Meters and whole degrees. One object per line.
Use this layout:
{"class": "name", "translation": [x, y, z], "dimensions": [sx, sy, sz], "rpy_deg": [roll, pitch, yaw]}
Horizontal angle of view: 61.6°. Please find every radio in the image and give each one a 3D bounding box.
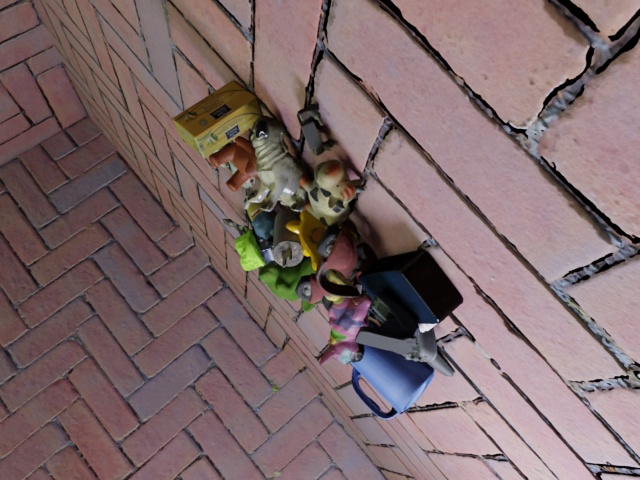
{"class": "radio", "translation": [0.172, 0.098, 1.082], "dimensions": [0.131, 0.073, 0.229], "rpy_deg": [54, 160, -4]}

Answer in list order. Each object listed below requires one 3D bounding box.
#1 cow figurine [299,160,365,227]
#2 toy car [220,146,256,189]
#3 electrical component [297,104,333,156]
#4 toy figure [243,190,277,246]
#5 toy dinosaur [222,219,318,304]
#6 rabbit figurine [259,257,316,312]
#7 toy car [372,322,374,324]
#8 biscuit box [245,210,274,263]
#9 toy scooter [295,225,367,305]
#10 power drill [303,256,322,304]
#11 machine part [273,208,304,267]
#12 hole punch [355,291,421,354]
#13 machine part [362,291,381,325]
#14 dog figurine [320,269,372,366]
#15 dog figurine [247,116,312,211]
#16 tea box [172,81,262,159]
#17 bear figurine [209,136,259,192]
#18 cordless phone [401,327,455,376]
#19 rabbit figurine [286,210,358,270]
{"class": "cow figurine", "translation": [0.024, -0.089, 1.065], "dimensions": [0.127, 0.085, 0.194], "rpy_deg": [42, 163, 21]}
{"class": "toy car", "translation": [-0.251, -0.222, 1.516], "dimensions": [0.202, 0.056, 0.073], "rpy_deg": [42, 159, 27]}
{"class": "electrical component", "translation": [-0.009, -0.204, 1.002], "dimensions": [0.078, 0.045, 0.102], "rpy_deg": [-103, -9, -60]}
{"class": "toy figure", "translation": [-0.156, -0.061, 1.495], "dimensions": [0.180, 0.082, 0.089], "rpy_deg": [59, 174, 28]}
{"class": "toy dinosaur", "translation": [-0.164, 0.069, 1.785], "dimensions": [0.472, 0.105, 0.198], "rpy_deg": [41, 156, 16]}
{"class": "rabbit figurine", "translation": [-0.049, 0.100, 1.353], "dimensions": [0.170, 0.121, 0.159], "rpy_deg": [-18, 100, 44]}
{"class": "toy car", "translation": [0.151, 0.303, 1.465], "dimensions": [0.162, 0.103, 0.109], "rpy_deg": [34, 153, 39]}
{"class": "biscuit box", "translation": [-0.165, -0.029, 1.567], "dimensions": [0.062, 0.059, 0.203], "rpy_deg": [74, 172, -48]}
{"class": "toy scooter", "translation": [0.041, 0.066, 1.117], "dimensions": [0.135, 0.183, 0.075], "rpy_deg": [26, -163, -3]}
{"class": "power drill", "translation": [-0.015, 0.081, 1.483], "dimensions": [0.232, 0.086, 0.207], "rpy_deg": [36, 160, 44]}
{"class": "machine part", "translation": [-0.078, -0.010, 1.348], "dimensions": [0.243, 0.079, 0.079], "rpy_deg": [-92, -22, -59]}
{"class": "hole punch", "translation": [0.139, 0.168, 1.069], "dimensions": [0.116, 0.092, 0.142], "rpy_deg": [17, 154, 3]}
{"class": "machine part", "translation": [0.125, 0.172, 1.386], "dimensions": [0.139, 0.039, 0.084], "rpy_deg": [26, 143, 56]}
{"class": "dog figurine", "translation": [0.045, 0.189, 1.270], "dimensions": [0.191, 0.219, 0.108], "rpy_deg": [33, -163, 3]}
{"class": "dog figurine", "translation": [-0.070, -0.167, 1.165], "dimensions": [0.121, 0.172, 0.190], "rpy_deg": [25, 113, 45]}
{"class": "tea box", "translation": [-0.224, -0.268, 1.187], "dimensions": [0.098, 0.169, 0.068], "rpy_deg": [38, 157, 32]}
{"class": "bear figurine", "translation": [-0.166, -0.178, 1.290], "dimensions": [0.120, 0.132, 0.196], "rpy_deg": [58, 167, -30]}
{"class": "cordless phone", "translation": [0.248, 0.253, 1.211], "dimensions": [0.184, 0.089, 0.146], "rpy_deg": [42, 162, -7]}
{"class": "rabbit figurine", "translation": [-0.003, -0.004, 1.249], "dimensions": [0.162, 0.122, 0.173], "rpy_deg": [40, 178, 13]}
